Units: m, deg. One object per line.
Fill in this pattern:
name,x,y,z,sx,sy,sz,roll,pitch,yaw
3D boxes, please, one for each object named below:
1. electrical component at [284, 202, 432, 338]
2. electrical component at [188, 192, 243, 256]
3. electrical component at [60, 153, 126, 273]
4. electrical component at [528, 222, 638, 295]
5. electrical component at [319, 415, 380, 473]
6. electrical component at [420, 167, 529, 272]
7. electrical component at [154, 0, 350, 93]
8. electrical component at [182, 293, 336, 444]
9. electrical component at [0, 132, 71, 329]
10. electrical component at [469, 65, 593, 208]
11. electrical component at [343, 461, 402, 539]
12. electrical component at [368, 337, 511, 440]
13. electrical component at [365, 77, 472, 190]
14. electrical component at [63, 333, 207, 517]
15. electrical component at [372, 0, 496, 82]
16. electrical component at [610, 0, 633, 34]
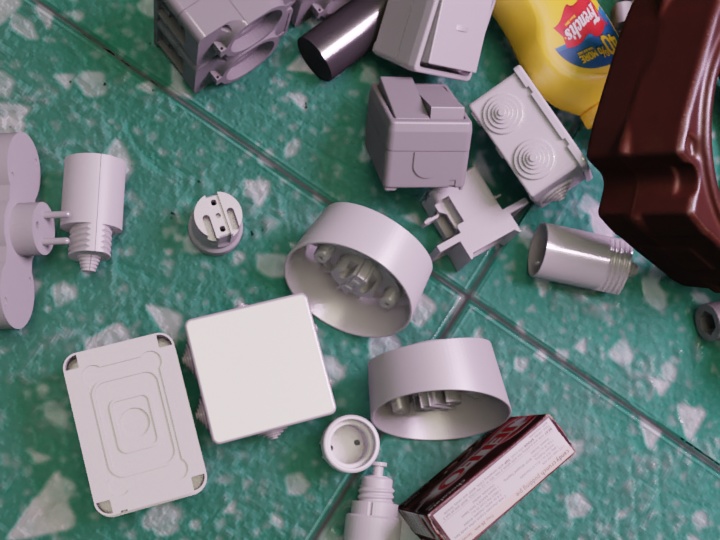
electrical component,0.000,0.000,0.771,0.099,0.099,0.064,32,68,-3
electrical component,-0.104,-0.034,0.782,0.040,0.046,0.040,2,78,-10
electrical component,-0.192,-0.038,0.768,0.043,0.043,0.081,3,78,-10
electrical component,0.175,-0.008,0.831,0.081,0.043,0.043,11,77,-8
electrical component,-0.010,0.125,0.768,0.040,0.046,0.040,2,79,-10
electrical component,0.082,-0.040,0.821,0.081,0.042,0.063,-28,84,-15
electrical component,-0.058,-0.214,0.796,0.186,0.105,0.060,-37,87,-15
electrical component,-0.073,0.071,0.766,0.100,0.048,0.099,-13,82,-13
electrical component,-0.235,-0.028,0.743,0.074,0.052,0.138,-2,79,8
electrical component,0.129,-0.096,0.810,0.048,0.100,0.099,-35,79,11
electrical component,0.010,0.176,0.765,0.040,0.040,0.078,8,77,-9
electrical component,0.054,0.085,0.764,0.099,0.099,0.064,-6,74,-12
electrical component,0.041,-0.107,0.802,0.062,0.096,0.061,-1,120,-11
electrical component,-0.154,0.106,0.739,0.078,0.057,0.113,-14,82,-13
electrical component,0.062,-0.196,0.809,0.062,0.061,0.096,2,113,-40
electrical component,0.244,-0.226,0.880,0.078,0.058,0.057,-2,79,-1
